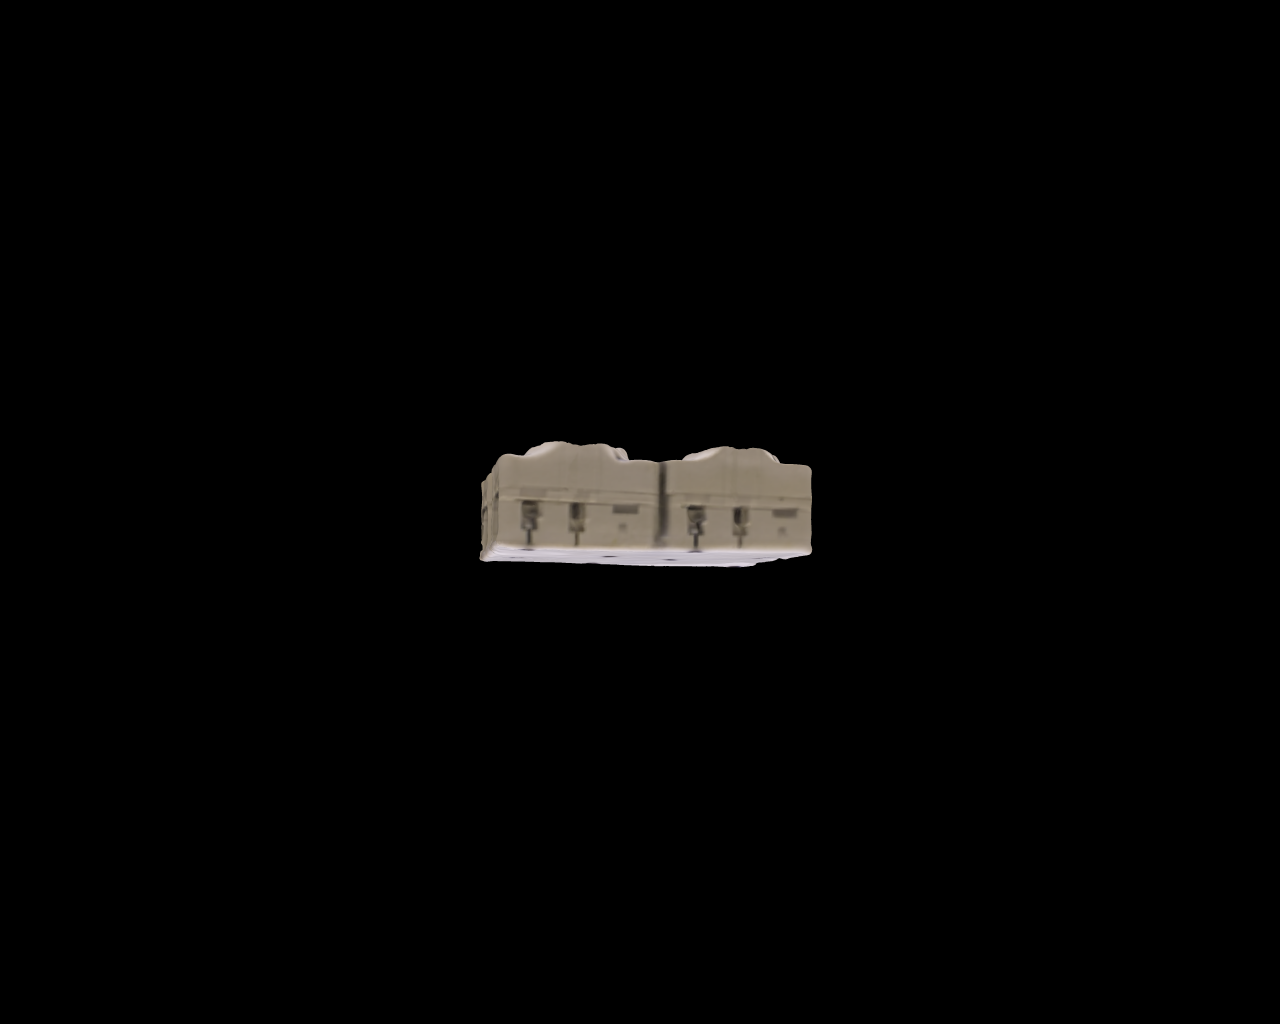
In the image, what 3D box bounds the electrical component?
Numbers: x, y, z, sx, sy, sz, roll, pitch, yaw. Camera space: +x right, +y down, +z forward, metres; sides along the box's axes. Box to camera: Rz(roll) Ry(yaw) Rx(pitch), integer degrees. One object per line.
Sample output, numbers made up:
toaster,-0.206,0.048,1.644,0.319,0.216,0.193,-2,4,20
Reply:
electrical component,0.001,-0.003,0.650,0.186,0.060,0.105,2,-7,-14
